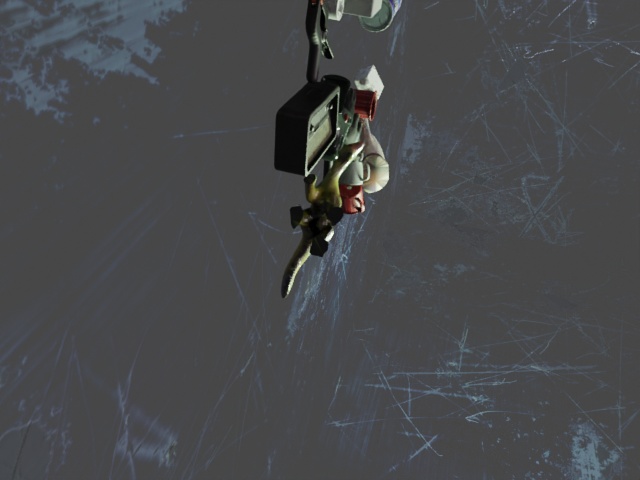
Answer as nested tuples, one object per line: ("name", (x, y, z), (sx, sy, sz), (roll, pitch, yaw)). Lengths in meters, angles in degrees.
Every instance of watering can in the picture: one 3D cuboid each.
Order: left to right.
("watering can", (0.155, -0.307, 1.711), (0.230, 0.104, 0.339), (-104, -176, -45))

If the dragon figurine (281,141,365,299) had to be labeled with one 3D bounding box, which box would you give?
("dragon figurine", (0.004, -0.065, 1.293), (0.404, 0.122, 0.246), (-64, 175, 22))
